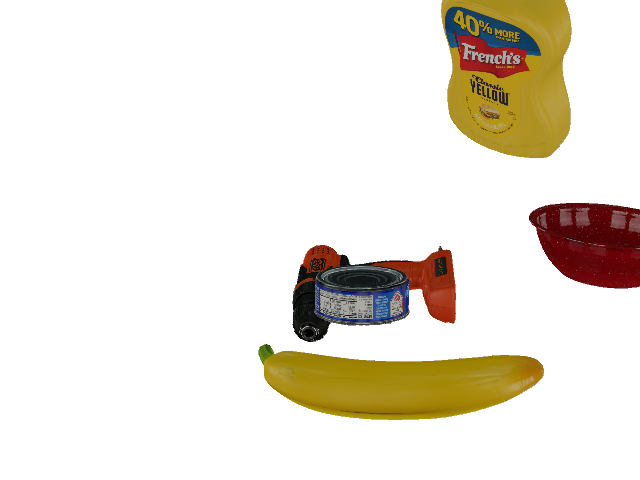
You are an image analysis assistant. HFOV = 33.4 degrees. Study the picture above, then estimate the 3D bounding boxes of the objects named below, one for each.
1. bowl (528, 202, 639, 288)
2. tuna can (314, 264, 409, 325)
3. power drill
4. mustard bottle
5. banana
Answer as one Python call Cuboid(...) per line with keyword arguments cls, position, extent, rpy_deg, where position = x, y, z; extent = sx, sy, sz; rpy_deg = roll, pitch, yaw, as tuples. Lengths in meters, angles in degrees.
Cuboid(cls="bowl", position=(0.290, 0.008, 1.082), extent=(0.162, 0.055, 0.162), rpy_deg=(2, 17, -1))
Cuboid(cls="tuna can", position=(0.037, 0.048, 0.957), extent=(0.086, 0.034, 0.086), rpy_deg=(0, 13, 0))
Cuboid(cls="power drill", position=(0.062, 0.060, 1.239), extent=(0.187, 0.057, 0.184), rpy_deg=(1, 28, 5))
Cuboid(cls="mustard bottle", position=(0.135, -0.148, 0.779), extent=(0.096, 0.058, 0.191), rpy_deg=(28, -29, 29))
Cuboid(cls="banana", position=(0.044, 0.089, 0.699), extent=(0.198, 0.037, 0.069), rpy_deg=(3, 32, 14))
